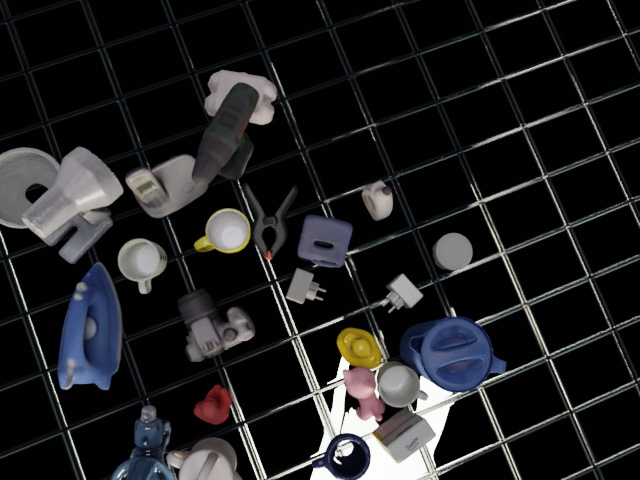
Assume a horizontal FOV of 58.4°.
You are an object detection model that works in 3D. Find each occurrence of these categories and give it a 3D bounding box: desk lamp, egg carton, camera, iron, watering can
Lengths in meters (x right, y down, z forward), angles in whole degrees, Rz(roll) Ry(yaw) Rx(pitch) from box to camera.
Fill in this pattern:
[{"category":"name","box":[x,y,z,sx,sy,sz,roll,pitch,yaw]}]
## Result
[{"category":"desk lamp","box":[-0.475,-0.063,1.113,0.118,0.213,0.203,40,81,2]},{"category":"egg carton","box":[-0.171,-0.309,1.244,0.150,0.069,0.107,8,82,-4]},{"category":"camera","box":[-0.220,0.163,1.162,0.143,0.100,0.137,-25,85,-7]},{"category":"iron","box":[-0.462,0.166,1.120,0.118,0.141,0.258,1,82,-4]},{"category":"watering can","box":[-0.205,0.443,1.078,0.173,0.194,0.101,3,82,-4]}]

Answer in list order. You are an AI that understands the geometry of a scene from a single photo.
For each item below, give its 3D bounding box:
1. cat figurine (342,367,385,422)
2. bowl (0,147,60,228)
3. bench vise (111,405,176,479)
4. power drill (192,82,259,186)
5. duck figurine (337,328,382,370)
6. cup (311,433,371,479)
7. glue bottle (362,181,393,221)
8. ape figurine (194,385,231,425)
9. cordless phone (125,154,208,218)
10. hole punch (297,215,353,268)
[{"category":"cat figurine","box":[0.091,0.309,1.160,0.067,0.117,0.128,-26,85,-7]},{"category":"bowl","box":[-0.596,-0.101,1.179,0.167,0.074,0.167,1,82,-5]},{"category":"bench vise","box":[-0.339,0.424,1.057,0.121,0.219,0.207,-16,84,-6]},{"category":"power drill","box":[-0.187,-0.193,1.157,0.075,0.208,0.230,22,81,-1]},{"category":"duck figurine","box":[0.086,0.226,1.186,0.104,0.086,0.077,40,81,1]},{"category":"cup","box":[0.039,0.432,1.150,0.118,0.095,0.092,-12,83,-6]},{"category":"glue bottle","box":[0.126,-0.089,1.187,0.037,0.173,0.078,-29,85,-7]},{"category":"ape figurine","box":[-0.215,0.335,1.144,0.078,0.092,0.076,-13,84,-6]},{"category":"cordless phone","box":[-0.309,-0.121,1.149,0.147,0.185,0.094,-34,86,-8]},{"category":"hole punch","box":[0.011,0.004,1.207,0.108,0.091,0.101,12,82,-3]}]
